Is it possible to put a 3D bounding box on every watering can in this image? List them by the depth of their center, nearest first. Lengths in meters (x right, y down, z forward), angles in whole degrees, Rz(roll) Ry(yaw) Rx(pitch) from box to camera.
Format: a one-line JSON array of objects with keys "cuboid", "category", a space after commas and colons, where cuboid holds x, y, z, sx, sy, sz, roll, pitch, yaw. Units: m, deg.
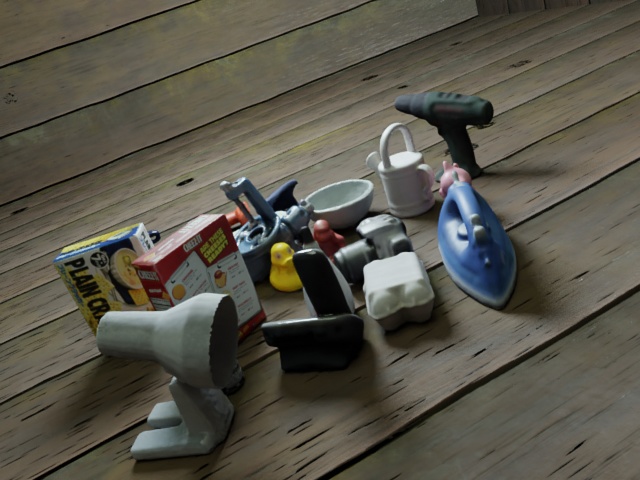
[{"cuboid": [0.170, -0.154, 1.231, 0.172, 0.194, 0.101, -3, 29, 33], "category": "watering can"}]

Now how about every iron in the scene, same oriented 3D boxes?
[{"cuboid": [0.251, -0.013, 0.930, 0.118, 0.142, 0.258, -15, 24, 9], "category": "iron"}]

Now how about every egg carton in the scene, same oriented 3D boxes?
[{"cuboid": [0.123, 0.078, 0.918, 0.107, 0.069, 0.150, -16, 24, 6], "category": "egg carton"}]

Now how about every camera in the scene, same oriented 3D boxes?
[{"cuboid": [0.090, 0.014, 1.043, 0.137, 0.101, 0.143, -21, 24, -5], "category": "camera"}]

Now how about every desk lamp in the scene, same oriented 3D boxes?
[{"cuboid": [-0.188, 0.177, 0.758, 0.203, 0.214, 0.118, -13, 25, 15], "category": "desk lamp"}]

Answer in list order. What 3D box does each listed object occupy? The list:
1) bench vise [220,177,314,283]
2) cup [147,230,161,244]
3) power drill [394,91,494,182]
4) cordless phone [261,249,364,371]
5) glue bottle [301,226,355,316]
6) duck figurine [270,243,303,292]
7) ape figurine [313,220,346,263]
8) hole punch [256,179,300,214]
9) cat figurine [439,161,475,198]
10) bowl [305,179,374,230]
[{"cuboid": [-0.116, -0.045, 1.176, 0.121, 0.220, 0.208, 1, 31, 38], "category": "bench vise"}, {"cuboid": [-0.438, 0.030, 1.414, 0.117, 0.095, 0.091, -19, 24, 0], "category": "cup"}, {"cuboid": [0.290, -0.242, 1.314, 0.228, 0.209, 0.076, 1, 31, 39], "category": "power drill"}, {"cuboid": [-0.024, 0.095, 0.847, 0.147, 0.185, 0.094, -11, 25, 19], "category": "cordless phone"}, {"cuboid": [-0.001, 0.055, 0.932, 0.078, 0.173, 0.037, -14, 24, 12], "category": "glue bottle"}, {"cuboid": [-0.069, 0.044, 1.116, 0.078, 0.086, 0.104, -28, 25, -18], "category": "duck figurine"}, {"cuboid": [0.010, 0.004, 1.135, 0.078, 0.092, 0.076, -20, 24, -3], "category": "ape figurine"}, {"cuboid": [-0.106, -0.095, 1.439, 0.100, 0.091, 0.109, 0, 30, 37], "category": "hole punch"}, {"cuboid": [0.276, -0.112, 1.155, 0.067, 0.118, 0.128, -9, 25, 21], "category": "cat figurine"}, {"cuboid": [0.048, -0.070, 1.290, 0.167, 0.075, 0.167, -16, 24, 7], "category": "bowl"}]
